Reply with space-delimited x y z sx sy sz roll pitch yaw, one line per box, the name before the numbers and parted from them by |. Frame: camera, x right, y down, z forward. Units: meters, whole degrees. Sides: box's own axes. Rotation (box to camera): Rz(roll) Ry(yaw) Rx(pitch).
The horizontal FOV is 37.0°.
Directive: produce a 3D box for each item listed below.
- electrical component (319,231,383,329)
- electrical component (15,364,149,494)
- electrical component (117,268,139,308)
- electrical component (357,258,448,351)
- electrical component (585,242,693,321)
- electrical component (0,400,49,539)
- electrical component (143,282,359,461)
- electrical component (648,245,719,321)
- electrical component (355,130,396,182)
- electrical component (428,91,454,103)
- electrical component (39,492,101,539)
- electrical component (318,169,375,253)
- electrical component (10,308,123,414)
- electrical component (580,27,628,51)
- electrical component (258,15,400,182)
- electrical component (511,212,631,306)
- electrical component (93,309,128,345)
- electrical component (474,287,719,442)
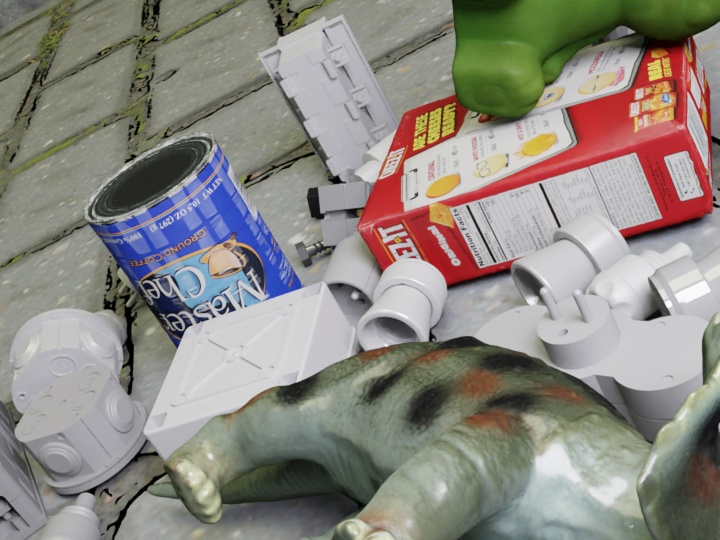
electrical component | 0.000 0.000 0.733 0.043 0.043 0.081 -14 31 27
electrical component | -0.186 0.106 0.724 0.080 0.051 0.080 -23 28 13
electrical component | -0.177 -0.005 0.901 0.079 0.043 0.077 -52 47 13
electrical component | 0.027 0.025 0.664 0.045 0.045 0.055 -12 32 30
electrical component | 0.155 0.006 0.586 0.061 0.035 0.035 -34 28 -14
electrical component | -0.296 0.144 0.755 0.105 0.060 0.186 -36 28 -12
electrical component | -0.063 0.071 0.661 0.109 0.056 0.108 -19 29 20
electrical component | 0.180 0.010 0.544 0.055 0.045 0.045 -26 28 8
electrical component | 0.023 -0.079 0.843 0.081 0.043 0.043 -38 29 -16
electrical component | 0.079 -0.117 0.855 0.043 0.043 0.062 -34 29 -8
electrical component | -0.172 0.158 0.642 0.035 0.035 0.061 -21 26 16
electrical component | 0.004 -0.042 0.789 0.055 0.066 0.048 -5 1 26
electrical component | -0.212 0.072 0.776 0.080 0.080 0.051 -28 33 3
electrical component | 0.156 -0.166 0.843 0.089 0.061 0.150 -14 31 27
electrical component | -0.023 -0.141 0.905 0.079 0.121 0.063 -22 31 15
electrical component | 0.122 -0.002 0.619 0.055 0.045 0.045 -36 28 -12
electrical component | -0.207 0.055 0.835 0.035 0.035 0.061 -18 13 20
electrical component | 0.112 0.037 0.532 0.138 0.073 0.052 3 41 46
